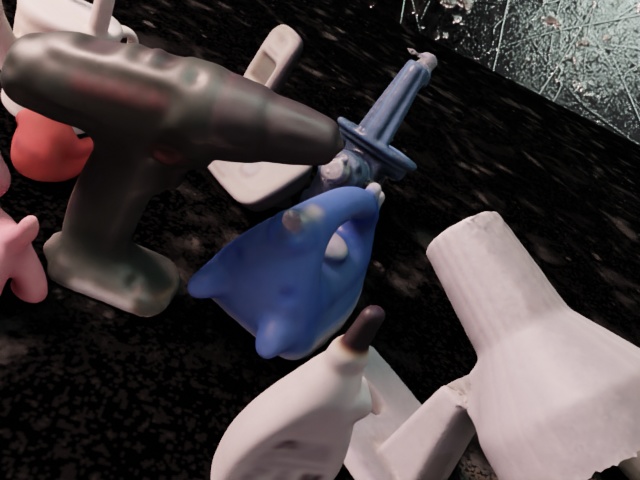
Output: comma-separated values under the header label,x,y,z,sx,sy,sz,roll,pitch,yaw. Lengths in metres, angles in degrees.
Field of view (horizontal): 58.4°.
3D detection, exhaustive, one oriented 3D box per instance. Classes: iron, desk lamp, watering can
label,x,y,z,sx,sy,sz,roll,pitch,yaw
iron,0.005,0.002,0.539,0.118,0.141,0.259,38,31,14
desk lamp,0.102,0.100,0.403,0.118,0.213,0.202,-6,45,-45
watering can,-0.260,-0.213,0.581,0.101,0.194,0.173,31,30,3

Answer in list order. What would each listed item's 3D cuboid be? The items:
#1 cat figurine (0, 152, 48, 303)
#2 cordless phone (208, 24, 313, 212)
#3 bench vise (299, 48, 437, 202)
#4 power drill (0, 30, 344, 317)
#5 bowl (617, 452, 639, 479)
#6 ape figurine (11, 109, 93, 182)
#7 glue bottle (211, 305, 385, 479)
label,x,y,z,sx,sy,sz,roll,pitch,yaw
cat figurine,-0.239,-0.028,0.398,0.127,0.117,0.067,39,31,16
cordless phone,-0.056,-0.138,0.652,0.094,0.185,0.147,-7,46,-46
bench vise,0.076,-0.120,0.706,0.121,0.219,0.207,26,30,-5
power drill,-0.124,-0.046,0.433,0.230,0.208,0.075,24,30,-10
bowl,0.349,0.212,0.587,0.168,0.074,0.167,22,31,-14
ape figurine,-0.247,-0.105,0.532,0.077,0.092,0.076,34,30,7
glue bottle,-0.005,0.103,0.348,0.078,0.173,0.037,17,32,-21
